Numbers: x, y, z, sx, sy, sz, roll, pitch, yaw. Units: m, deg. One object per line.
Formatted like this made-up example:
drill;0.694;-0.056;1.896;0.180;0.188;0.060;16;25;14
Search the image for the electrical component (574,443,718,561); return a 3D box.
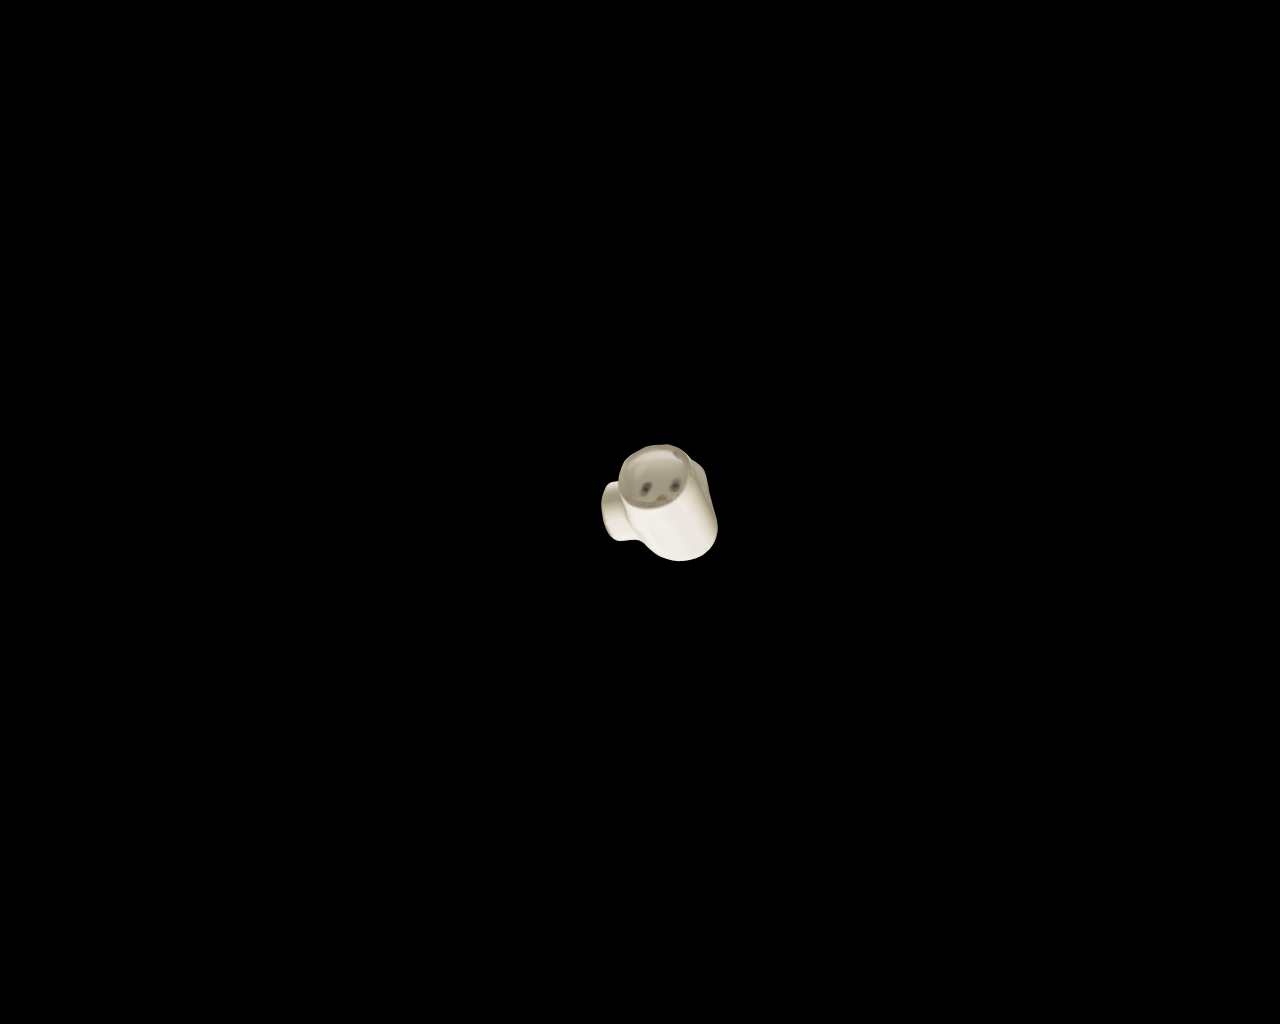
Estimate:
electrical component;0.001;-0.003;0.650;0.079;0.043;0.077;-7;-27;14
